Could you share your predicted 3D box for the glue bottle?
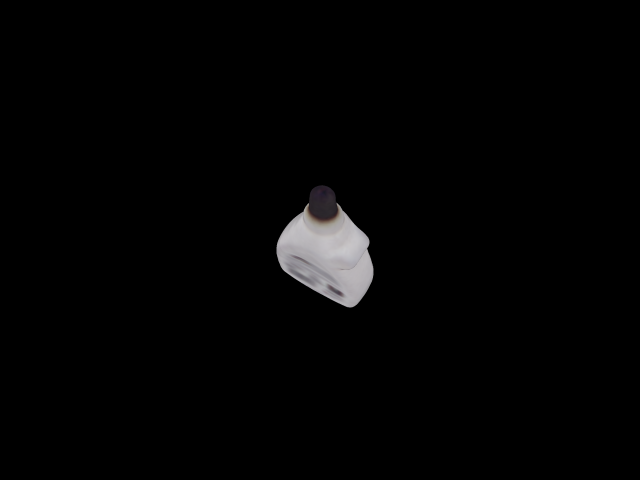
[{"bbox_3d":[0.004,0.001,0.400,0.078,0.173,0.037,30,75,10],"label":"glue bottle"}]
